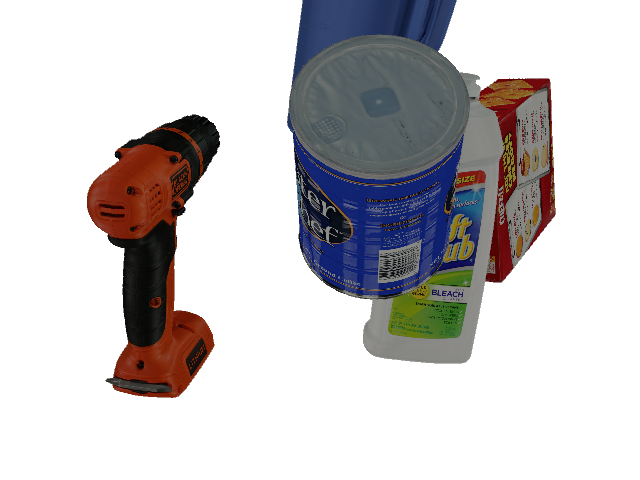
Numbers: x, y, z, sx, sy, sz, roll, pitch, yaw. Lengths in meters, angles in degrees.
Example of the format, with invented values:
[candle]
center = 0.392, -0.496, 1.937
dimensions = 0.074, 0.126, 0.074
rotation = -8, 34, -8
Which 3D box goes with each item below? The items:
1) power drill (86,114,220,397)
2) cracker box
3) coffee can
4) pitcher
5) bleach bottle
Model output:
[power drill]
center = -0.117, 0.009, 0.807
dimensions = 0.057, 0.188, 0.184
rotation = 4, 22, 15
[cracker box]
center = 0.189, -0.071, 1.133
dimensions = 0.072, 0.164, 0.213
rotation = 4, 21, 27
[coffee can]
center = 0.035, -0.042, 0.661
dimensions = 0.103, 0.103, 0.140
rotation = 0, -33, 2
[pitcher]
center = 0.048, -0.207, 1.003
dimensions = 0.145, 0.243, 0.149
rotation = 12, 17, 1
[bleach bottle]
center = 0.099, -0.020, 0.927
dimensions = 0.102, 0.251, 0.068
rotation = 5, 19, 0
